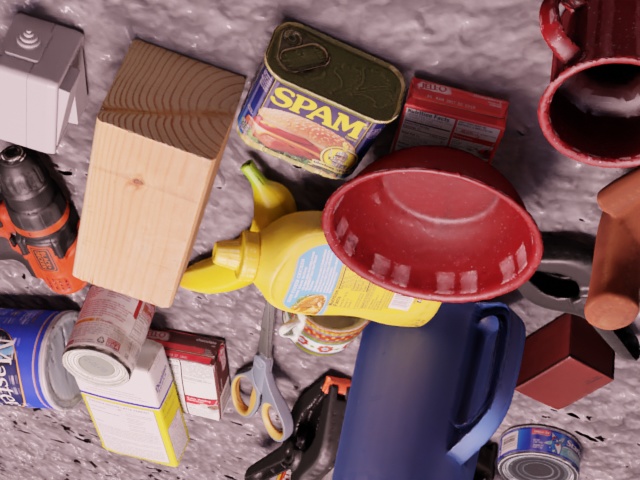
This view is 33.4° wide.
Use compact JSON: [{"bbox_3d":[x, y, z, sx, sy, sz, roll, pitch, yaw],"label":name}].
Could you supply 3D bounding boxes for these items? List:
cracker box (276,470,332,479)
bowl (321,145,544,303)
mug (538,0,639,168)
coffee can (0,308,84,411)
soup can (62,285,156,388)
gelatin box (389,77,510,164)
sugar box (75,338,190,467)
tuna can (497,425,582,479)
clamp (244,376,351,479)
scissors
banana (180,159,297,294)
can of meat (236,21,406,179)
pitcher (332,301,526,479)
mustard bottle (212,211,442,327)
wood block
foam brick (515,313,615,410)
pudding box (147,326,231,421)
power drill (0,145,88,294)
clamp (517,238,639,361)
[{"bbox_3d":[0.072,0.287,1.157,0.164,0.072,0.214,35,159,-24],"label":"cracker box"},{"bbox_3d":[0.085,-0.020,0.786,0.162,0.055,0.162,10,146,7],"label":"bowl"},{"bbox_3d":[0.178,-0.112,0.668,0.117,0.081,0.093,34,138,-23],"label":"mug"},{"bbox_3d":[-0.319,0.121,1.107,0.140,0.102,0.103,1,140,17],"label":"coffee can"},{"bbox_3d":[-0.197,0.080,1.016,0.068,0.102,0.068,9,142,7],"label":"soup can"},{"bbox_3d":[0.092,-0.074,0.786,0.073,0.030,0.089,14,145,1],"label":"gelatin box"},{"bbox_3d":[-0.196,0.164,1.108,0.093,0.048,0.176,11,137,14],"label":"sugar box"},{"bbox_3d":[0.229,0.230,1.118,0.086,0.033,0.086,9,142,7],"label":"tuna can"},{"bbox_3d":[-0.023,0.228,1.136,0.036,0.165,0.210,13,107,-28],"label":"clamp"},{"bbox_3d":[-0.046,0.139,1.079,0.096,0.016,0.202,48,144,14],"label":"scissors"},{"bbox_3d":[-0.066,0.002,0.933,0.069,0.037,0.198,39,138,3],"label":"banana"},{"bbox_3d":[-0.003,-0.097,0.769,0.102,0.057,0.084,23,144,-9],"label":"can of meat"},{"bbox_3d":[0.086,0.160,0.909,0.145,0.242,0.149,10,136,8],"label":"pitcher"},{"bbox_3d":[0.008,0.021,0.871,0.191,0.058,0.096,7,133,-15],"label":"mustard bottle"},{"bbox_3d":[-0.132,-0.045,0.849,0.090,0.090,0.206,20,142,-5],"label":"wood block"},{"bbox_3d":[0.219,0.109,0.956,0.053,0.051,0.078,27,140,-17],"label":"foam brick"},{"bbox_3d":[-0.144,0.141,1.127,0.090,0.039,0.113,11,139,9],"label":"pudding box"},{"bbox_3d":[-0.312,-0.021,0.963,0.188,0.057,0.184,6,142,11],"label":"power drill"},{"bbox_3d":[0.225,0.047,0.889,0.171,0.039,0.120,20,137,0],"label":"clamp"}]
